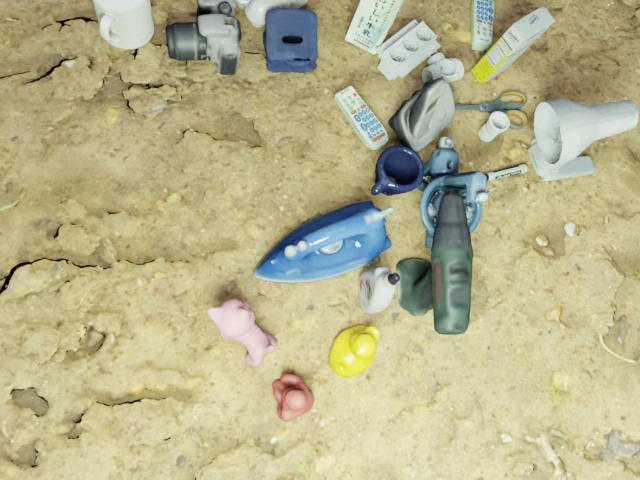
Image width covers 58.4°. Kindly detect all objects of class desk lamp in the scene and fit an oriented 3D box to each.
[{"bbox_3d":[0.499,-0.204,1.129,0.203,0.213,0.118,-10,77,-15],"label":"desk lamp"}]

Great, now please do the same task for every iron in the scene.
[{"bbox_3d":[0.009,0.004,1.001,0.259,0.141,0.118,-22,80,-17],"label":"iron"}]

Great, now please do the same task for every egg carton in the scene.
[{"bbox_3d":[-0.098,-0.499,1.158,0.150,0.069,0.107,-36,84,-19],"label":"egg carton"}]

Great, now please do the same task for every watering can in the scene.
[{"bbox_3d":[-0.355,-0.445,1.021,0.101,0.194,0.173,-4,75,-13],"label":"watering can"}]

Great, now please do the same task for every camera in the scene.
[{"bbox_3d":[-0.222,-0.398,1.086,0.137,0.100,0.143,-6,76,-14],"label":"camera"}]

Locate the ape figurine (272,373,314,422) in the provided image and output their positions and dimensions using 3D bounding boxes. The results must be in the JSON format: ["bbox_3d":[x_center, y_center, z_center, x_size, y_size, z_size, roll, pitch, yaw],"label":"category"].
[{"bbox_3d":[-0.044,0.261,0.943,0.076,0.092,0.078,25,71,-4],"label":"ape figurine"}]

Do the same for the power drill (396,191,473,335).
[{"bbox_3d":[0.201,0.054,0.993,0.076,0.208,0.229,0,74,-12],"label":"power drill"}]

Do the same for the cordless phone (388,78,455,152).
[{"bbox_3d":[0.219,-0.264,1.100,0.094,0.185,0.148,43,71,2],"label":"cordless phone"}]

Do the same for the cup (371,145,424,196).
[{"bbox_3d":[0.132,-0.113,1.086,0.118,0.095,0.091,-42,86,-19],"label":"cup"}]

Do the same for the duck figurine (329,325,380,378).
[{"bbox_3d":[0.065,0.190,0.990,0.077,0.086,0.105,43,71,2],"label":"duck figurine"}]

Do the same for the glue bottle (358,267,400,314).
[{"bbox_3d":[0.105,0.079,0.984,0.037,0.173,0.078,-6,76,-13],"label":"glue bottle"}]

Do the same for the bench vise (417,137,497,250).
[{"bbox_3d":[0.232,-0.098,1.037,0.122,0.219,0.207,-14,78,-15],"label":"bench vise"}]

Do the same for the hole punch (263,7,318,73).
[{"bbox_3d":[-0.055,-0.391,1.126,0.109,0.091,0.101,-5,75,-13],"label":"hole punch"}]

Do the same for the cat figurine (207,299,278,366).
[{"bbox_3d":[-0.124,0.145,0.945,0.128,0.117,0.067,41,71,2],"label":"cat figurine"}]
